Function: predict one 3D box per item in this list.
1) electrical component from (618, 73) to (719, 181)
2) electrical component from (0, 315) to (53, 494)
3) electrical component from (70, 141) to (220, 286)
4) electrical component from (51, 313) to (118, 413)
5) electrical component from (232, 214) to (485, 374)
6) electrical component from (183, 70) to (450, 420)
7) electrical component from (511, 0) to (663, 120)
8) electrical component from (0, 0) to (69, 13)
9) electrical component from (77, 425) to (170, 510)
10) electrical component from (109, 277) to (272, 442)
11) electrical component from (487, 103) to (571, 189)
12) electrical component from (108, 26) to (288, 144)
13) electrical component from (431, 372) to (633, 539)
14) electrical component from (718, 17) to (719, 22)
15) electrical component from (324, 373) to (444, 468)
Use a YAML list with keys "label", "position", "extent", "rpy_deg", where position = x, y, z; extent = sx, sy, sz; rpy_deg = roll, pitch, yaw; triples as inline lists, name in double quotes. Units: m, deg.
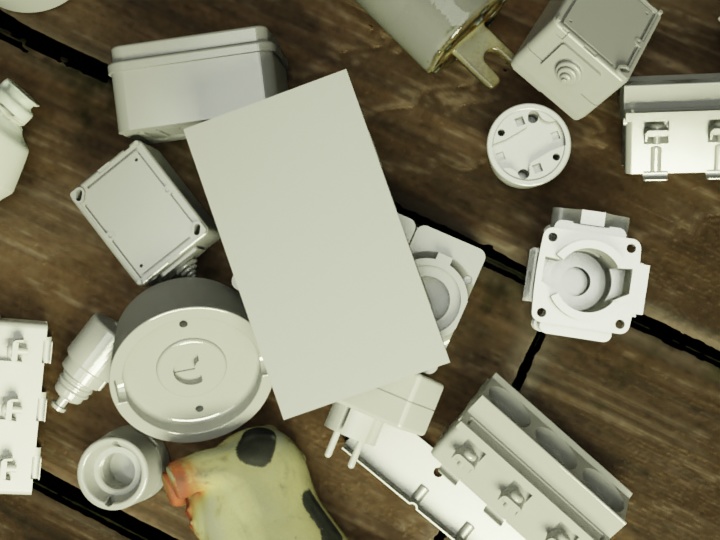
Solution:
- label: "electrical component"
  position: [0.235, -0.095, 0.708]
  extent: [0.121, 0.078, 0.063]
  rpy_deg: [-1, 107, 10]
- label: "electrical component"
  position: [-0.252, 0.093, 0.751]
  extent: [0.063, 0.079, 0.121]
  rpy_deg: [6, 89, -17]
- label: "electrical component"
  position: [-0.142, -0.032, 0.747]
  extent: [0.062, 0.061, 0.096]
  rpy_deg: [-38, 86, 3]
- label: "electrical component"
  position: [-0.190, 0.067, 0.759]
  extent: [0.040, 0.040, 0.078]
  rpy_deg: [38, 92, 4]
- label: "electrical component"
  position: [0.000, 0.000, 0.734]
  extent: [0.150, 0.062, 0.089]
  rpy_deg: [24, 91, 5]
- label: "electrical component"
  position: [-0.024, -0.015, 0.673]
  extent: [0.105, 0.060, 0.186]
  rpy_deg: [-20, 87, 4]
- label: "electrical component"
  position: [0.144, -0.146, 0.706]
  extent: [0.062, 0.061, 0.096]
  rpy_deg: [39, 54, -7]
- label: "electrical component"
  position: [-0.245, -0.243, 0.760]
  extent: [0.108, 0.060, 0.108]
  rpy_deg: [0, 89, 5]
- label: "electrical component"
  position: [-0.166, 0.139, 0.752]
  extent: [0.055, 0.047, 0.055]
  rpy_deg: [0, 89, 5]
- label: "electrical component"
  position: [-0.116, 0.056, 0.731]
  extent: [0.108, 0.060, 0.108]
  rpy_deg: [-6, 121, -11]
- label: "electrical component"
  position: [0.114, -0.082, 0.734]
  extent: [0.055, 0.047, 0.055]
  rpy_deg: [0, 89, 5]
- label: "electrical component"
  position: [-0.107, -0.125, 0.738]
  extent: [0.113, 0.078, 0.057]
  rpy_deg: [-7, 90, 5]
- label: "electrical component"
  position: [0.113, 0.137, 0.720]
  extent: [0.121, 0.079, 0.063]
  rpy_deg: [42, 114, 4]
- label: "electrical component"
  position: [0.281, -0.170, 0.713]
  extent: [0.081, 0.064, 0.042]
  rpy_deg: [-33, 88, 4]
- label: "electrical component"
  position: [0.000, 0.094, 0.723]
  extent: [0.083, 0.047, 0.075]
  rpy_deg: [20, 85, 27]
